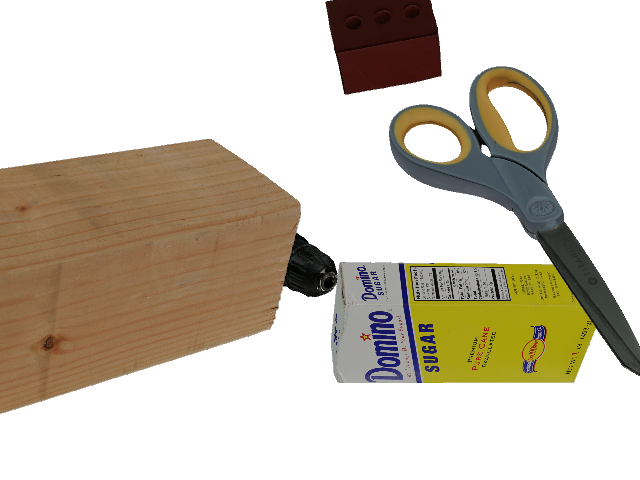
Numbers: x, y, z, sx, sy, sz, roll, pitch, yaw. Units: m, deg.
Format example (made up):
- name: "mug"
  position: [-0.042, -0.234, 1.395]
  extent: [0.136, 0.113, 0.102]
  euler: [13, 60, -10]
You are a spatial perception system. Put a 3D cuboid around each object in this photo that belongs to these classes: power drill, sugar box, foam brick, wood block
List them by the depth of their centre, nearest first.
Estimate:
- name: "wood block"
  position: [-0.121, 0.014, 0.571]
  extent: [0.205, 0.091, 0.090]
  euler: [-14, 39, -43]
- name: "sugar box"
  position: [0.098, 0.059, 0.745]
  extent: [0.176, 0.048, 0.093]
  euler: [-2, -43, -5]
- name: "foam brick"
  position: [0.048, -0.150, 0.798]
  extent: [0.078, 0.053, 0.051]
  euler: [-11, -33, 3]
- name: "power drill"
  position: [-0.102, 0.027, 0.926]
  extent: [0.187, 0.057, 0.185]
  euler: [-19, 28, -33]

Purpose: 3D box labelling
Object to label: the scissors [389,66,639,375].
- name: "scissors"
  position: [0.085, -0.014, 0.512]
  extent: [0.096, 0.201, 0.016]
  euler: [-7, -43, 6]
